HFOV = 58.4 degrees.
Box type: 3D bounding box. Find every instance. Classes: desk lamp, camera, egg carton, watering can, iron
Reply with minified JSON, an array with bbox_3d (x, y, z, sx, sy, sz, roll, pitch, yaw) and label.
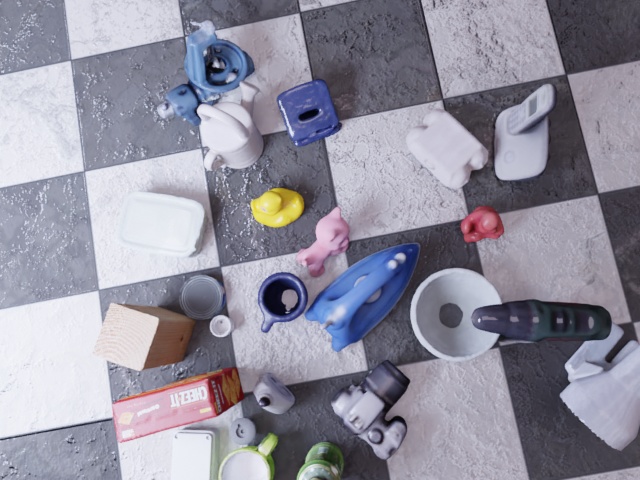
[{"bbox_3d":[0.488,0.232,0.954,0.118,0.213,0.203,41,86,9],"label":"desk lamp"},{"bbox_3d":[0.110,0.296,1.028,0.143,0.101,0.137,42,86,9],"label":"camera"},{"bbox_3d":[0.243,-0.176,1.106,0.107,0.069,0.150,-45,81,-3],"label":"egg carton"},{"bbox_3d":[-0.170,-0.215,1.076,0.101,0.194,0.173,6,82,5],"label":"watering can"},{"bbox_3d":[0.091,0.084,1.040,0.258,0.141,0.118,-43,81,-3],"label":"iron"}]

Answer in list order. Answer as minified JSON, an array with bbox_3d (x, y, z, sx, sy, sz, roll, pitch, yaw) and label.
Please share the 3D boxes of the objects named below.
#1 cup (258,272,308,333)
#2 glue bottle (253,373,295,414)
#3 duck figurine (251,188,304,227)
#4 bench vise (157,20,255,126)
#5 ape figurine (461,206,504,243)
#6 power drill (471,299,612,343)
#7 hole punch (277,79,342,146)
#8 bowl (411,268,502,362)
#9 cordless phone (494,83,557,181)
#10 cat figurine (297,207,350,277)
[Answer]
[{"bbox_3d":[-0.070,0.121,1.069,0.091,0.095,0.118,27,84,8],"label":"cup"},{"bbox_3d":[-0.088,0.276,1.007,0.037,0.173,0.078,-44,81,-3],"label":"glue bottle"},{"bbox_3d":[-0.084,-0.069,1.103,0.104,0.086,0.077,-9,81,3],"label":"duck figurine"},{"bbox_3d":[-0.219,-0.308,1.081,0.121,0.220,0.207,31,85,8],"label":"bench vise"},{"bbox_3d":[0.308,-0.031,1.068,0.077,0.092,0.076,27,84,8],"label":"ape figurine"},{"bbox_3d":[0.358,0.140,0.980,0.229,0.208,0.076,0,81,4],"label":"power drill"},{"bbox_3d":[-0.020,-0.249,1.123,0.108,0.091,0.101,-21,80,1],"label":"hole punch"},{"bbox_3d":[0.248,0.137,1.055,0.167,0.075,0.167,-1,81,4],"label":"bowl"},{"bbox_3d":[0.381,-0.192,1.040,0.094,0.185,0.148,0,81,4],"label":"cordless phone"},{"bbox_3d":[0.010,0.004,1.070,0.067,0.118,0.128,42,86,9],"label":"cat figurine"}]
